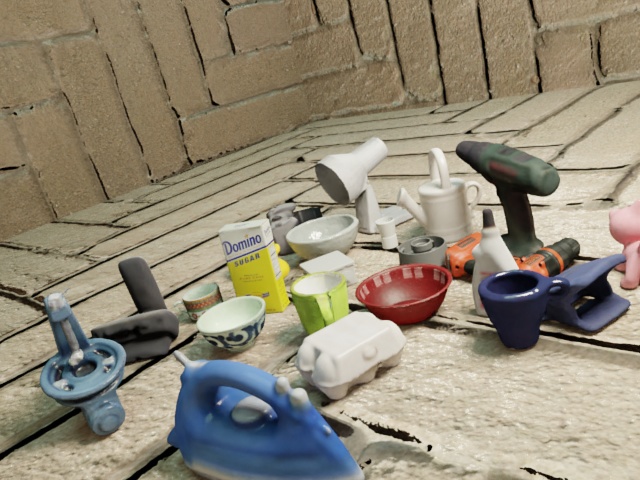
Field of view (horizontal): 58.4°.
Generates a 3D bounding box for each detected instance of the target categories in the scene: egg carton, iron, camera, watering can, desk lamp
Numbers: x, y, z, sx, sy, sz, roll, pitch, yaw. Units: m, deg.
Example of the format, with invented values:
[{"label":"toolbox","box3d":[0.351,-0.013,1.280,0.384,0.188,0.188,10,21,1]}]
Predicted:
[{"label":"egg carton","box3d":[0.044,0.161,0.814,0.151,0.069,0.107,-25,21,-28]},{"label":"iron","box3d":[-0.072,0.201,0.668,0.257,0.141,0.119,-1,23,35]},{"label":"camera","box3d":[-0.059,-0.041,1.431,0.137,0.101,0.143,-16,18,-3]},{"label":"watering can","box3d":[0.251,-0.096,1.209,0.173,0.194,0.100,-21,20,-19]},{"label":"desk lamp","box3d":[0.106,-0.125,1.373,0.204,0.214,0.117,-24,21,-25]}]

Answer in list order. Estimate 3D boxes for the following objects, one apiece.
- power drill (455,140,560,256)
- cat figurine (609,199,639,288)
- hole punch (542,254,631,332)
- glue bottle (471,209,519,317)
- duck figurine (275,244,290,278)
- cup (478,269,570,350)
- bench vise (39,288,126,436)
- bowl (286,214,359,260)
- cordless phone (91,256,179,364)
[{"label":"power drill","box3d":[0.346,-0.080,1.068,0.076,0.209,0.228,-22,20,-22]},{"label":"cat figurine","box3d":[0.485,-0.003,0.881,0.067,0.118,0.128,-8,20,18]},{"label":"hole punch","box3d":[0.367,0.066,0.812,0.109,0.091,0.100,-24,21,-27]},{"label":"glue bottle","box3d":[0.260,0.034,0.855,0.077,0.173,0.037,-1,23,35]},{"label":"duck figurine","box3d":[-0.117,0.047,1.239,0.077,0.086,0.105,0,23,37]},{"label":"cup","box3d":[0.281,0.097,0.781,0.117,0.095,0.092,-10,19,13]},{"label":"bench vise","box3d":[-0.380,0.172,0.862,0.206,0.220,0.122,2,25,41]},{"label":"bowl","box3d":[0.012,0.005,1.285,0.167,0.075,0.167,-13,18,5]},{"label":"cordless phone","box3d":[-0.347,0.123,1.035,0.147,0.185,0.094,-16,19,-4]}]
